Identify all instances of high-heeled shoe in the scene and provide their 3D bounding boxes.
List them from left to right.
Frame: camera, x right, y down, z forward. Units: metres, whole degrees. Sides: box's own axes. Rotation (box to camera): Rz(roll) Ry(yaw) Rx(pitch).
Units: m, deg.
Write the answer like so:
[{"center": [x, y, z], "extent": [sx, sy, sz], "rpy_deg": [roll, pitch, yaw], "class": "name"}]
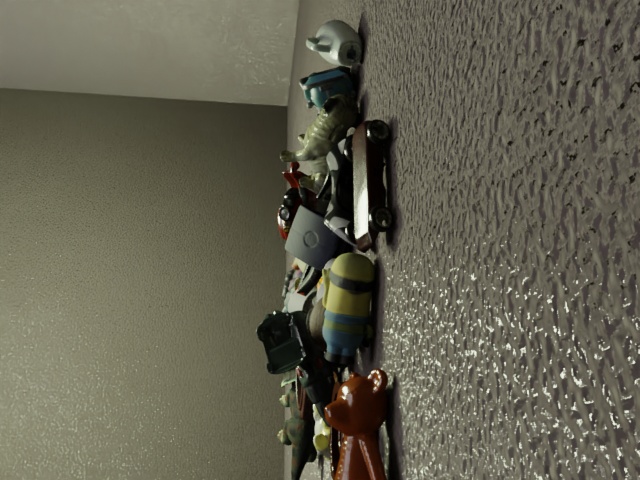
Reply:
[{"center": [0.065, -0.088, 0.953], "extent": [0.145, 0.086, 0.249], "rpy_deg": [-55, 37, 16], "class": "high-heeled shoe"}]

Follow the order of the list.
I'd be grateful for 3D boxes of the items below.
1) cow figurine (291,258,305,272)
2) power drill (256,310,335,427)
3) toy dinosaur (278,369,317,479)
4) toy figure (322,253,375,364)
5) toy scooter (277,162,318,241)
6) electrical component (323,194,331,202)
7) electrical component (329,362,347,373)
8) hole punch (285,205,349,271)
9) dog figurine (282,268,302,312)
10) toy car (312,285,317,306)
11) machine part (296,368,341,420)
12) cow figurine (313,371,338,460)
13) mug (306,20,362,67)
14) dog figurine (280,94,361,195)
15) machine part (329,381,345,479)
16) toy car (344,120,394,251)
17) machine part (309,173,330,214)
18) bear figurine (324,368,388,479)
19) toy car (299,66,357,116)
[{"center": [-0.019, 0.028, 1.376], "extent": [0.127, 0.085, 0.195], "rpy_deg": [-65, 23, 15], "class": "cow figurine"}, {"center": [-0.029, 0.223, 0.982], "extent": [0.207, 0.086, 0.232], "rpy_deg": [42, -158, -58], "class": "power drill"}, {"center": [-0.048, 0.474, 1.443], "extent": [0.192, 0.131, 0.405], "rpy_deg": [103, 161, -60], "class": "toy dinosaur"}, {"center": [0.048, 0.111, 0.870], "extent": [0.089, 0.082, 0.180], "rpy_deg": [-1, 79, 64], "class": "toy figure"}, {"center": [-0.050, -0.091, 1.171], "extent": [0.135, 0.075, 0.184], "rpy_deg": [67, -146, -50], "class": "toy scooter"}, {"center": [0.029, -0.132, 1.230], "extent": [0.078, 0.045, 0.102], "rpy_deg": [106, 165, -68], "class": "electrical component"}, {"center": [0.032, 0.224, 1.103], "extent": [0.075, 0.048, 0.119], "rpy_deg": [-94, 11, -45], "class": "electrical component"}, {"center": [-0.002, -0.003, 1.102], "extent": [0.116, 0.092, 0.142], "rpy_deg": [39, 111, 52], "class": "hole punch"}, {"center": [-0.038, 0.129, 1.485], "extent": [0.219, 0.108, 0.191], "rpy_deg": [114, 160, -61], "class": "dog figurine"}, {"center": [0.010, 0.159, 1.221], "extent": [0.202, 0.056, 0.073], "rpy_deg": [-86, 3, -56], "class": "toy car"}, {"center": [-0.009, 0.303, 1.256], "extent": [0.201, 0.087, 0.201], "rpy_deg": [-100, 15, -61], "class": "machine part"}, {"center": [0.020, 0.357, 1.102], "extent": [0.098, 0.068, 0.167], "rpy_deg": [91, 178, -57], "class": "cow figurine"}, {"center": [0.033, -0.384, 1.062], "extent": [0.107, 0.109, 0.080], "rpy_deg": [-121, 36, -53], "class": "mug"}, {"center": [0.035, -0.184, 1.082], "extent": [0.190, 0.172, 0.121], "rpy_deg": [-29, 27, 49], "class": "dog figurine"}, {"center": [0.051, 0.319, 0.882], "extent": [0.179, 0.056, 0.179], "rpy_deg": [-176, 89, -84], "class": "machine part"}, {"center": [0.076, -0.083, 0.807], "extent": [0.089, 0.053, 0.202], "rpy_deg": [-31, 56, 58], "class": "toy car"}, {"center": [-0.019, -0.082, 1.293], "extent": [0.079, 0.079, 0.243], "rpy_deg": [103, -173, -57], "class": "machine part"}, {"center": [0.038, 0.279, 0.732], "extent": [0.120, 0.132, 0.196], "rpy_deg": [152, 116, -62], "class": "bear figurine"}, {"center": [0.022, -0.306, 1.133], "extent": [0.162, 0.109, 0.102], "rpy_deg": [-81, -22, -71], "class": "toy car"}]
